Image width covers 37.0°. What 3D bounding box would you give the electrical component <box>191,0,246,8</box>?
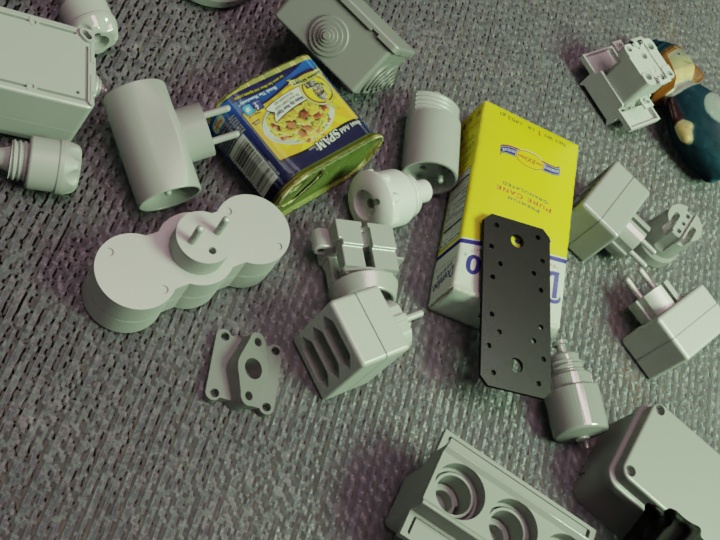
[{"bbox_3d":[-0.110,-0.243,0.813,0.080,0.051,0.080,12,60,-21],"label":"electrical component"}]

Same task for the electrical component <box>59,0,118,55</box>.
[{"bbox_3d":[-0.193,-0.182,0.748,0.035,0.035,0.061,-16,70,-33],"label":"electrical component"}]

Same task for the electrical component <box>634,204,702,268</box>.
[{"bbox_3d":[0.254,-0.029,0.889,0.040,0.046,0.040,12,61,-21],"label":"electrical component"}]

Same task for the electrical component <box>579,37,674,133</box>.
[{"bbox_3d":[0.236,-0.166,0.943,0.042,0.064,0.081,-23,77,-34],"label":"electrical component"}]

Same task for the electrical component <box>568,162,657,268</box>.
[{"bbox_3d":[0.207,-0.034,0.867,0.077,0.047,0.065,44,53,0],"label":"electrical component"}]

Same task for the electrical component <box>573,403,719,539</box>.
[{"bbox_3d":[0.220,0.159,0.764,0.113,0.057,0.078,41,53,-2],"label":"electrical component"}]

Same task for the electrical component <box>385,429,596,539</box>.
[{"bbox_3d":[0.083,0.170,0.684,0.121,0.063,0.078,35,54,-7],"label":"electrical component"}]

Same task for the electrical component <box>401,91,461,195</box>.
[{"bbox_3d":[0.056,-0.103,0.828,0.043,0.043,0.081,17,58,-18],"label":"electrical component"}]

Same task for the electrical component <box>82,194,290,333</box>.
[{"bbox_3d":[-0.103,-0.013,0.679,0.138,0.073,0.052,-23,76,-34],"label":"electrical component"}]

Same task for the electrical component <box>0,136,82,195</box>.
[{"bbox_3d":[-0.209,-0.068,0.679,0.061,0.035,0.035,8,61,-21],"label":"electrical component"}]

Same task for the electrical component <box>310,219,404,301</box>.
[{"bbox_3d":[0.000,0.000,0.744,0.066,0.048,0.055,6,54,-25],"label":"electrical component"}]

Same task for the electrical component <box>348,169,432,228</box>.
[{"bbox_3d":[0.026,-0.053,0.787,0.062,0.048,0.048,-16,73,-40],"label":"electrical component"}]

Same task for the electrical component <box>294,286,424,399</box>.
[{"bbox_3d":[0.008,0.043,0.712,0.077,0.065,0.047,-19,74,-33],"label":"electrical component"}]

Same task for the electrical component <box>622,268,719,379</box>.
[{"bbox_3d":[0.238,0.033,0.847,0.066,0.047,0.076,-29,80,-35],"label":"electrical component"}]

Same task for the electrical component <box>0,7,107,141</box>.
[{"bbox_3d":[-0.213,-0.122,0.693,0.096,0.061,0.061,10,60,-31],"label":"electrical component"}]

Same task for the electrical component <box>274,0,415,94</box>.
[{"bbox_3d":[-0.011,-0.177,0.806,0.100,0.048,0.100,45,14,1],"label":"electrical component"}]

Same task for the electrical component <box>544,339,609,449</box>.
[{"bbox_3d":[0.153,0.088,0.778,0.040,0.040,0.078,3,63,-26],"label":"electrical component"}]

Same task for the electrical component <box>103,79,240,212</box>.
[{"bbox_3d":[-0.121,-0.088,0.713,0.079,0.043,0.077,-19,82,-9],"label":"electrical component"}]
